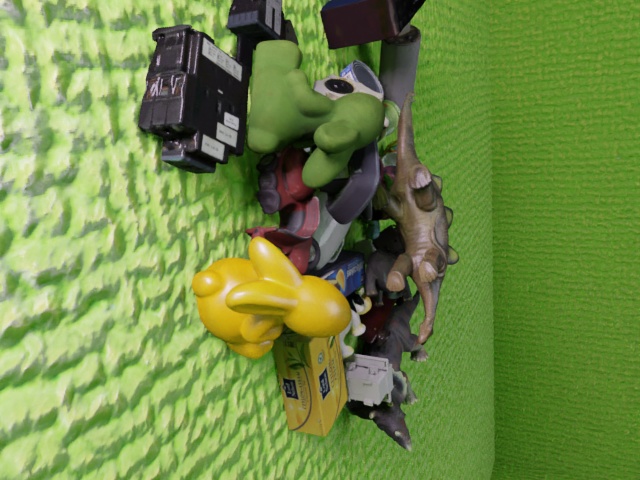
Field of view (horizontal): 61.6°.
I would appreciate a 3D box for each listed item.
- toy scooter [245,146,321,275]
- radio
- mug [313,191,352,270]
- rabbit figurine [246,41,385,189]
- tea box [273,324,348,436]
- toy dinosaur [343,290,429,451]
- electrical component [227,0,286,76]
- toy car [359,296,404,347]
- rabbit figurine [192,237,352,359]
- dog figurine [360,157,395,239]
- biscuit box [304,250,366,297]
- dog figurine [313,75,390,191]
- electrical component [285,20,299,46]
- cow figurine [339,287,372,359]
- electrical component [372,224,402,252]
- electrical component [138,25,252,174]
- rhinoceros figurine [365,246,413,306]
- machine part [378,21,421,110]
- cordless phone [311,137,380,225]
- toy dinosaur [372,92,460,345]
[{"bbox_3d":[-0.052,-0.041,0.714,0.135,0.075,0.183,-6,90,-59],"label":"toy scooter"},{"bbox_3d":[0.101,-0.416,0.950,0.230,0.131,0.073,-60,141,-45],"label":"radio"},{"bbox_3d":[-0.002,-0.003,0.834,0.107,0.081,0.109,-62,147,-26],"label":"mug"},{"bbox_3d":[0.000,-0.150,0.648,0.121,0.170,0.159,105,-13,-50],"label":"rabbit figurine"},{"bbox_3d":[-0.012,0.201,0.828,0.098,0.068,0.169,-46,133,-55],"label":"tea box"},{"bbox_3d":[0.143,0.227,1.112,0.192,0.131,0.405,63,32,-46],"label":"toy dinosaur"},{"bbox_3d":[-0.080,-0.271,0.680,0.074,0.048,0.119,19,73,-63],"label":"electrical component"},{"bbox_3d":[0.114,0.135,1.071,0.053,0.089,0.202,-52,180,41],"label":"toy car"},{"bbox_3d":[-0.050,0.063,0.623,0.162,0.173,0.122,63,42,-52],"label":"rabbit figurine"},{"bbox_3d":[0.112,-0.106,1.029,0.219,0.109,0.191,54,45,-49],"label":"dog figurine"},{"bbox_3d":[0.014,0.065,0.880,0.202,0.063,0.059,-24,115,-62],"label":"biscuit box"},{"bbox_3d":[0.027,-0.153,0.889,0.190,0.121,0.172,105,-13,-46],"label":"dog figurine"},{"bbox_3d":[-0.053,-0.282,0.764,0.093,0.021,0.063,65,36,-42],"label":"electrical component"},{"bbox_3d":[0.036,0.123,0.932,0.167,0.068,0.098,-51,129,-53],"label":"cow figurine"},{"bbox_3d":[0.146,0.005,1.112,0.102,0.078,0.045,-40,150,2],"label":"electrical component"},{"bbox_3d":[-0.130,-0.141,0.572,0.114,0.058,0.134,20,74,-61],"label":"electrical component"},{"bbox_3d":[0.126,0.065,1.005,0.190,0.073,0.112,36,41,-69],"label":"rhinoceros figurine"},{"bbox_3d":[0.156,-0.341,1.084,0.243,0.079,0.079,89,18,-54],"label":"machine part"},{"bbox_3d":[0.051,-0.068,0.766,0.184,0.089,0.147,68,16,-51],"label":"cordless phone"},{"bbox_3d":[0.167,-0.058,0.930,0.198,0.105,0.471,14,71,-63],"label":"toy dinosaur"}]
